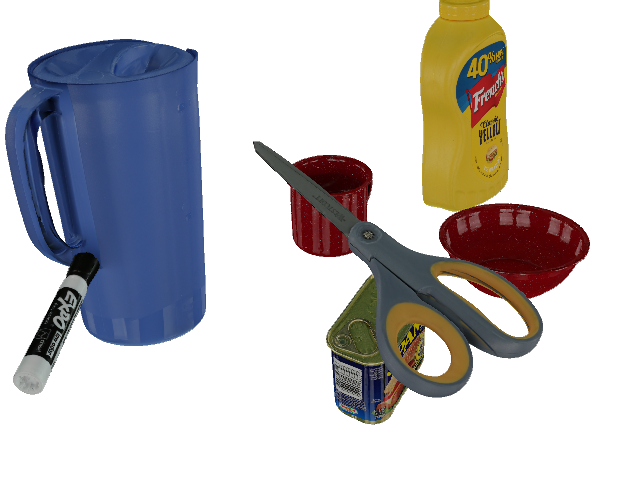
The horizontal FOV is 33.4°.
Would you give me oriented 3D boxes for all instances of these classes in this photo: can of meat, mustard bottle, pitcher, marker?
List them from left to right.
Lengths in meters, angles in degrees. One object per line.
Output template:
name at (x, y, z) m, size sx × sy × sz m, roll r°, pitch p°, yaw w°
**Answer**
marker at (-0.165, 0.048, 0.676) m, size 0.020 × 0.020 × 0.121 m, roll 0°, pitch 38°, yaw 10°
pitcher at (-0.165, -0.035, 0.879) m, size 0.149 × 0.243 × 0.145 m, roll -6°, pitch 25°, yaw -7°
can of meat at (0.050, 0.091, 0.894) m, size 0.057 × 0.084 × 0.102 m, roll 20°, pitch 48°, yaw 23°
mustard bottle at (0.122, -0.128, 0.897) m, size 0.058 × 0.192 × 0.096 m, roll 17°, pitch 33°, yaw 38°

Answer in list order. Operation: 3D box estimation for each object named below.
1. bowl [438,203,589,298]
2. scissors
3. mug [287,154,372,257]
bowl at (0.209, 0.018, 1.166) m, size 0.162 × 0.055 × 0.162 m, roll -1°, pitch 29°, yaw 0°
scissors at (0.022, 0.016, 0.578) m, size 0.202 × 0.016 × 0.096 m, roll 28°, pitch 52°, yaw 17°
mug at (0.017, -0.041, 1.157) m, size 0.093 × 0.081 × 0.117 m, roll 21°, pitch 38°, yaw 31°
